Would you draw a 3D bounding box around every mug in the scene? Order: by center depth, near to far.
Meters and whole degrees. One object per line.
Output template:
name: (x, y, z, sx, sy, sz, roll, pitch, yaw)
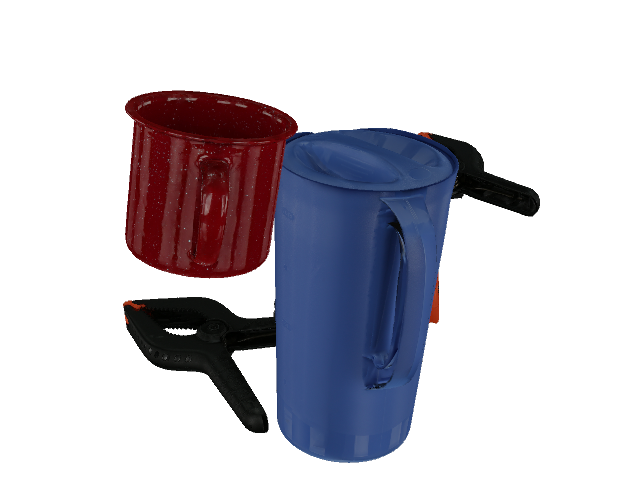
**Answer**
mug: (-0.061, -0.026, 0.577, 0.093, 0.081, 0.117, 4, 22, -14)

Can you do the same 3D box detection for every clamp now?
clamp: (-0.086, 0.090, 0.979, 0.210, 0.036, 0.164, 19, 37, 30)
clamp: (0.131, -0.056, 0.992, 0.120, 0.039, 0.171, -4, 34, -1)

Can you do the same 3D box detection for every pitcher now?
pitcher: (0.029, 0.047, 0.799, 0.145, 0.243, 0.149, 13, 26, 20)

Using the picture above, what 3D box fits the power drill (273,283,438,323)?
power drill: (0.042, 0.059, 1.226, 0.188, 0.057, 0.184, 0, 28, 8)
